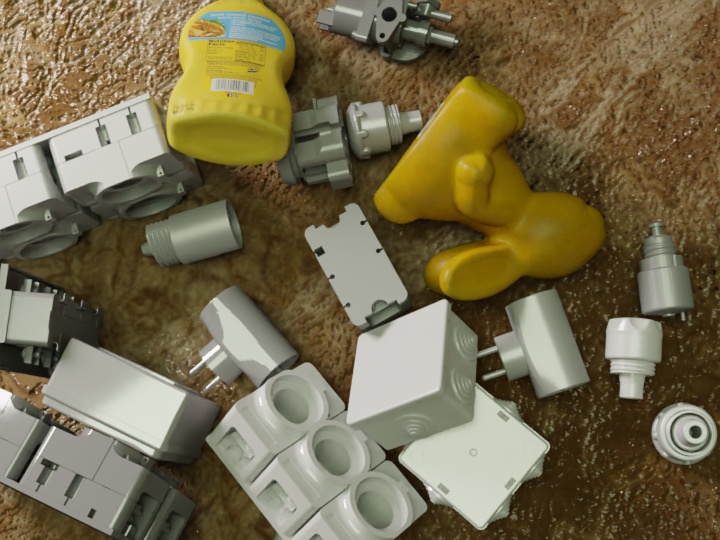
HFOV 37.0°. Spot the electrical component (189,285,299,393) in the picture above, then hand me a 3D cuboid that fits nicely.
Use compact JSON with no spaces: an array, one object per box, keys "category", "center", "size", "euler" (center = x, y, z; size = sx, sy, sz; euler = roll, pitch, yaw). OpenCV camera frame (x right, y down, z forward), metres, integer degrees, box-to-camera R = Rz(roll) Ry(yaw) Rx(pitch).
[{"category":"electrical component","center":[-0.104,0.067,0.881],"size":[0.079,0.043,0.077],"euler":[-42,78,-1]}]

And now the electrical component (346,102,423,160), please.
[{"category":"electrical component","center":[0.021,-0.120,0.898],"size":[0.062,0.048,0.048],"euler":[-10,79,-1]}]

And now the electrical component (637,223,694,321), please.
[{"category":"electrical component","center":[0.239,0.002,0.849],"size":[0.040,0.040,0.078],"euler":[-7,80,6]}]

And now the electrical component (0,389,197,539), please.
[{"category":"electrical component","center":[-0.229,0.153,0.831],"size":[0.186,0.105,0.060],"euler":[19,70,22]}]

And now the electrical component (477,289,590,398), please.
[{"category":"electrical component","center":[0.131,0.064,0.851],"size":[0.079,0.043,0.077],"euler":[-19,78,4]}]

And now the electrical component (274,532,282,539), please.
[{"category":"electrical component","center":[-0.054,0.223,0.847],"size":[0.045,0.045,0.055],"euler":[31,86,11]}]

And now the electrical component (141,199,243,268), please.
[{"category":"electrical component","center":[-0.144,-0.028,0.903],"size":[0.081,0.043,0.043],"euler":[-16,79,5]}]

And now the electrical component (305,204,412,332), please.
[{"category":"electrical component","center":[0.000,0.000,0.873],"size":[0.050,0.055,0.089],"euler":[-29,77,2]}]

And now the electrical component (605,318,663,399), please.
[{"category":"electrical component","center":[0.213,0.069,0.840],"size":[0.043,0.043,0.062],"euler":[4,82,8]}]

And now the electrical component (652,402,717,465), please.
[{"category":"electrical component","center":[0.249,0.124,0.816],"size":[0.048,0.062,0.048],"euler":[-1,80,7]}]

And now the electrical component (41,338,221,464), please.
[{"category":"electrical component","center":[-0.178,0.105,0.851],"size":[0.109,0.108,0.056],"euler":[24,81,11]}]

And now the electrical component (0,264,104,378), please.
[{"category":"electrical component","center":[-0.254,0.045,0.865],"size":[0.063,0.121,0.078],"euler":[4,81,5]}]

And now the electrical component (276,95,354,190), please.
[{"category":"electrical component","center":[-0.040,-0.102,0.895],"size":[0.057,0.058,0.078],"euler":[-11,68,6]}]

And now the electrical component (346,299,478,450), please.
[{"category":"electrical component","center":[0.043,0.082,0.824],"size":[0.100,0.048,0.099],"euler":[-25,38,31]}]

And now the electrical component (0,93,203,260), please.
[{"category":"electrical component","center":[-0.235,-0.069,0.890],"size":[0.186,0.105,0.060],"euler":[-21,78,4]}]

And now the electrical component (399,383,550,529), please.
[{"category":"electrical component","center":[0.089,0.142,0.840],"size":[0.100,0.048,0.099],"euler":[39,87,11]}]

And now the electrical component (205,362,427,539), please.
[{"category":"electrical component","center":[-0.031,0.154,0.824],"size":[0.150,0.089,0.061],"euler":[49,130,12]}]
